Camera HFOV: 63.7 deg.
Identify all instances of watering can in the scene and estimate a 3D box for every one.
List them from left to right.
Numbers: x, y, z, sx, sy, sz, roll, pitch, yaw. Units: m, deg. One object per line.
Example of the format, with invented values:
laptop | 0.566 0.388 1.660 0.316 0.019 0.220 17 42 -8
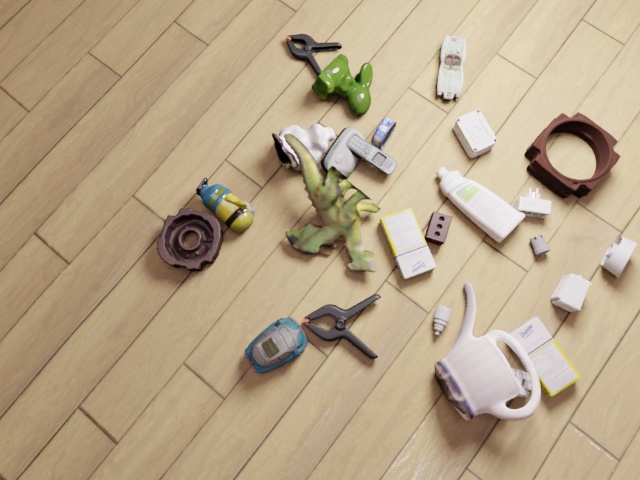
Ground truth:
watering can | 0.385 0.292 1.283 0.224 0.354 0.102 -28 -29 0

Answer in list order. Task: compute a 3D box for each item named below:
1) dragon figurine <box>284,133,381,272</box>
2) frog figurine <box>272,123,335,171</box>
dragon figurine | 0.004 -0.069 1.365 0.410 0.241 0.123 39 8 1
frog figurine | -0.041 -0.270 1.441 0.161 0.139 0.120 -31 -27 -21
